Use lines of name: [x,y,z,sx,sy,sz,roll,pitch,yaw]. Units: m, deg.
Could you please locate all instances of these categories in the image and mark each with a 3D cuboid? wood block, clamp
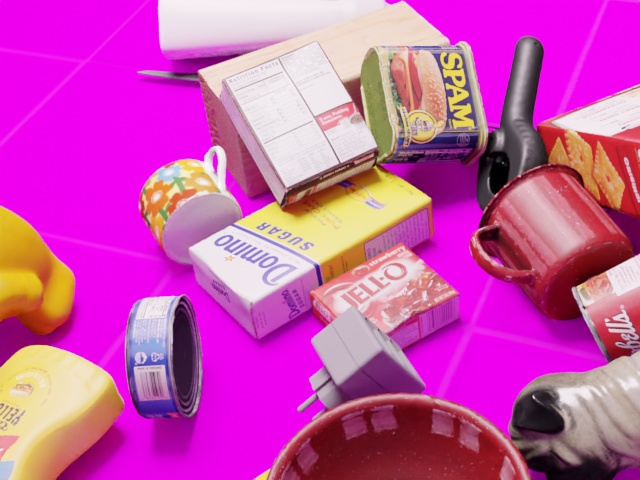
wood block: [0.007,-0.128,0.960,0.205,0.091,0.090,-21,43,-15]
clamp: [0.150,-0.074,0.891,0.039,0.120,0.171,14,58,-12]

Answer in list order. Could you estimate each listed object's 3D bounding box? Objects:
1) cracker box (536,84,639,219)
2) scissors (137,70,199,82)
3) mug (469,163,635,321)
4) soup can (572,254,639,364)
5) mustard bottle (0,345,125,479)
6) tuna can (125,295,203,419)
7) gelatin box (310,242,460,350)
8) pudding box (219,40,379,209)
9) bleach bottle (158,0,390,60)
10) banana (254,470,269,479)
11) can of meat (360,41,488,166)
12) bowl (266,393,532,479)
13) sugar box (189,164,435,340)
cracker box: [0.281,-0.076,0.797,0.164,0.072,0.214,-21,13,-6]
scissors: [-0.078,-0.170,1.076,0.202,0.016,0.096,19,46,27]
mug: [0.165,0.006,0.780,0.117,0.093,0.081,-6,43,-26]
soup can: [0.232,0.040,0.723,0.102,0.068,0.068,-28,39,15]
mustard bottle: [-0.222,0.154,0.700,0.096,0.058,0.191,13,46,31]
tuna can: [-0.108,0.082,0.743,0.034,0.086,0.086,-4,41,7]
gelatin box: [0.048,0.048,0.799,0.089,0.030,0.073,-27,45,-20]
pudding box: [-0.017,-0.094,0.859,0.090,0.039,0.113,-25,74,-15]
bleach bottle: [-0.033,-0.219,1.083,0.251,0.068,0.102,-1,10,-1]
banana: [-0.087,0.178,0.672,0.197,0.037,0.070,-15,24,-10]
can of meat: [0.084,-0.112,0.885,0.083,0.058,0.102,-3,74,-18]
bowl: [0.047,0.170,0.641,0.162,0.055,0.162,-4,41,4]
sugar box: [-0.005,0.001,0.848,0.176,0.048,0.093,-28,42,-24]
